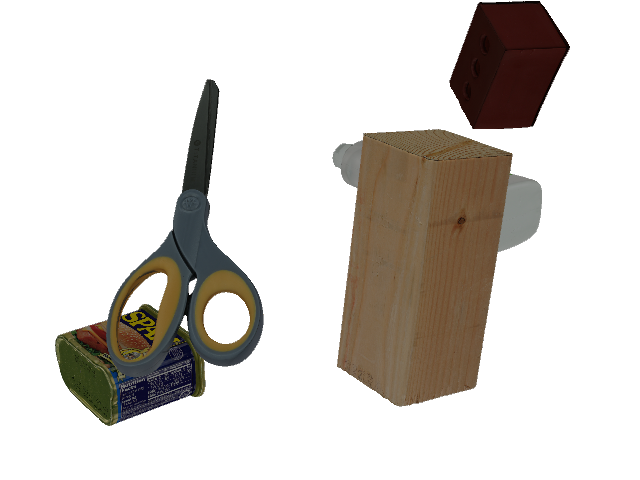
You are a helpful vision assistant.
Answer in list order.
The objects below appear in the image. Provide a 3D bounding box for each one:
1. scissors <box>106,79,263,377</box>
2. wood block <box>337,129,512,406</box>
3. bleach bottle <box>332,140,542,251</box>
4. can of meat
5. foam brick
[{"bbox_3d":[-0.059,-0.008,0.622,0.096,0.201,0.016,14,-28,14],"label":"scissors"},{"bbox_3d":[0.084,0.020,0.885,0.090,0.206,0.090,-7,22,-36],"label":"wood block"},{"bbox_3d":[0.098,-0.056,1.086,0.102,0.068,0.251,-15,26,-37],"label":"bleach bottle"},{"bbox_3d":[-0.157,0.101,0.872,0.083,0.057,0.102,-17,29,-35],"label":"can of meat"},{"bbox_3d":[0.132,-0.124,0.760,0.051,0.053,0.078,-7,-38,-19],"label":"foam brick"}]
